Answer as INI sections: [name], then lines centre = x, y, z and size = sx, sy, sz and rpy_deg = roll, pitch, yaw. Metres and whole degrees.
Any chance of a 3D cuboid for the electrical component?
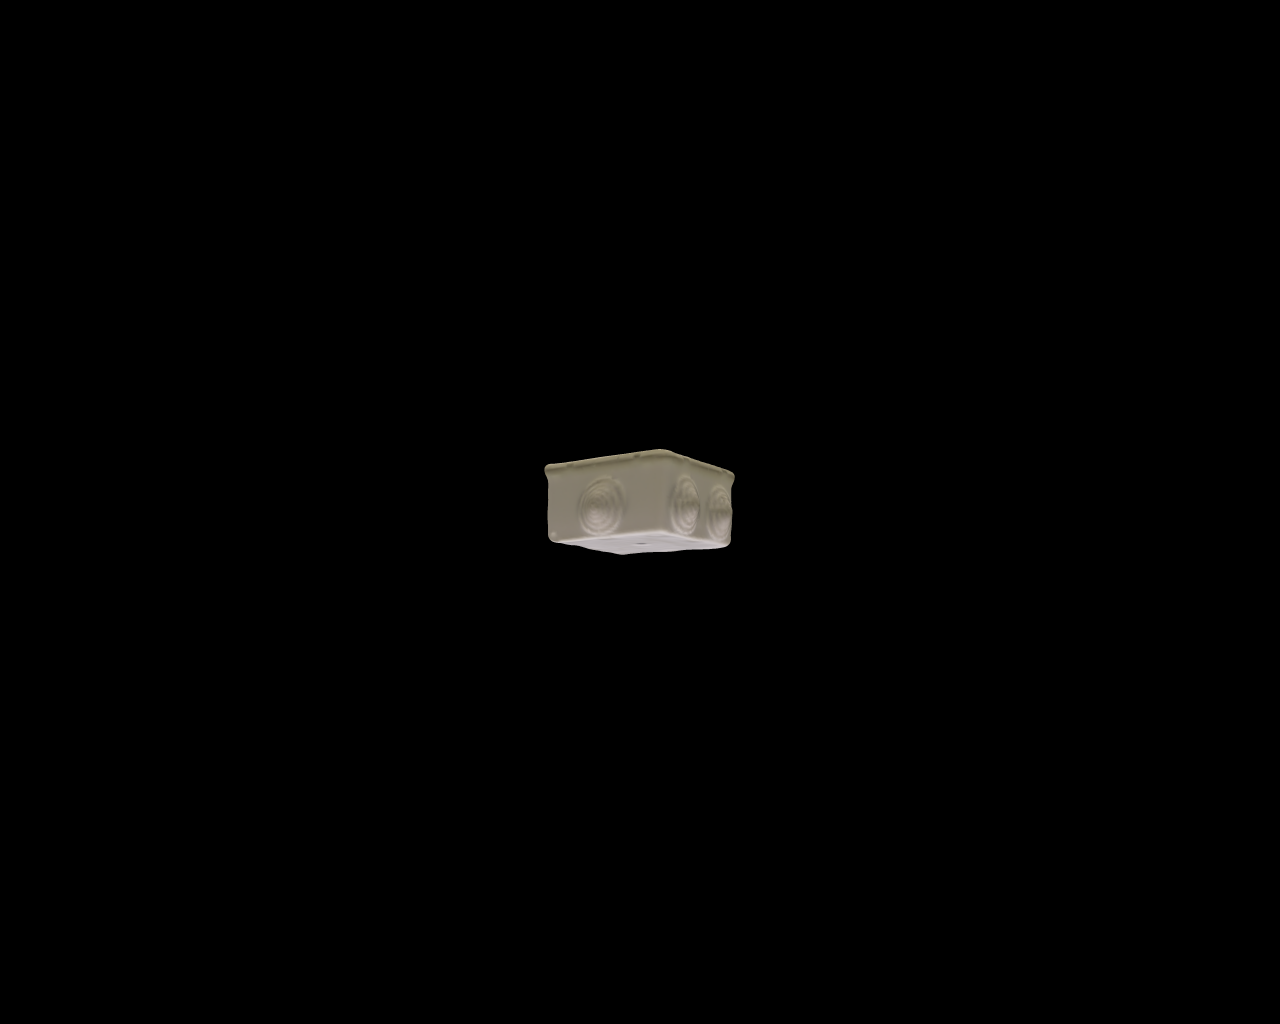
[electrical component]
centre = 0.001, -0.003, 0.650
size = 0.099, 0.048, 0.100
rpy_deg = -6, -11, 31
